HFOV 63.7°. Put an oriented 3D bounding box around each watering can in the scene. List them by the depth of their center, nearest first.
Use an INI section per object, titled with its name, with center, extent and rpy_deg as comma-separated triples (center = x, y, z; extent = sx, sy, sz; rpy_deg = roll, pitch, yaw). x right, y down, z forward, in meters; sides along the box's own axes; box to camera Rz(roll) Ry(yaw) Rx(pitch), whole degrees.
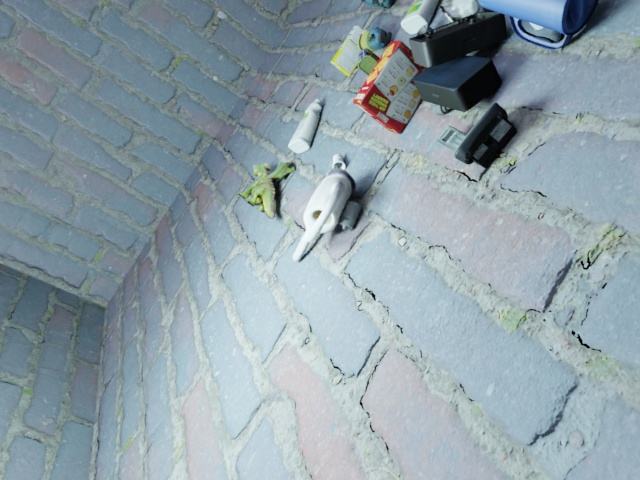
[watering can]
center = 0.005, -0.078, 1.542
extent = 0.229, 0.104, 0.341
rpy_deg = -63, 5, -33

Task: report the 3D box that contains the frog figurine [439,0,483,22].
[frog figurine]
center = 0.432, -0.684, 1.459
extent = 0.157, 0.122, 0.140
rpy_deg = -44, 13, 28

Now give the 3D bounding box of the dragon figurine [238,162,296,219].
[dragon figurine]
center = -0.194, -0.224, 2.063
extent = 0.243, 0.120, 0.415
rpy_deg = -51, 35, -4
